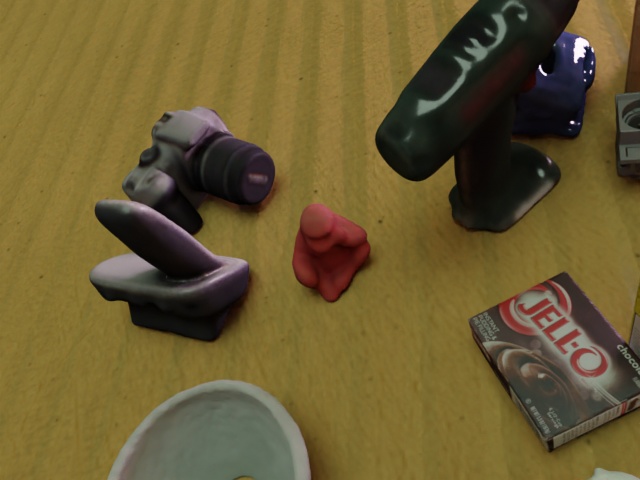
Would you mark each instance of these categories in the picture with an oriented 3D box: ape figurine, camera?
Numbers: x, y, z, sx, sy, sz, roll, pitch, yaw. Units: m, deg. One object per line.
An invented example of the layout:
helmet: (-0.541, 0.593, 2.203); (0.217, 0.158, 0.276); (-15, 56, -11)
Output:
ape figurine: (0.005, 0.002, 0.536); (0.077, 0.092, 0.076); (-18, 52, 9)
camera: (-0.131, -0.080, 0.642); (0.136, 0.101, 0.143); (22, 67, 32)

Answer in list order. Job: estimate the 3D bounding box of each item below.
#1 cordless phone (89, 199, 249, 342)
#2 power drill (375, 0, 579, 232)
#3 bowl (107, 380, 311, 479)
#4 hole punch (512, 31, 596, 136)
cordless phone: (-0.164, 0.012, 0.535); (0.147, 0.185, 0.094); (2, 58, 23)
power drill: (0.152, -0.111, 0.483); (0.230, 0.209, 0.075); (-42, 52, -10)
bowl: (-0.076, 0.200, 0.439); (0.167, 0.075, 0.167); (-10, 53, 15)
hole punch: (0.220, -0.168, 0.573); (0.100, 0.091, 0.109); (5, 59, 24)
